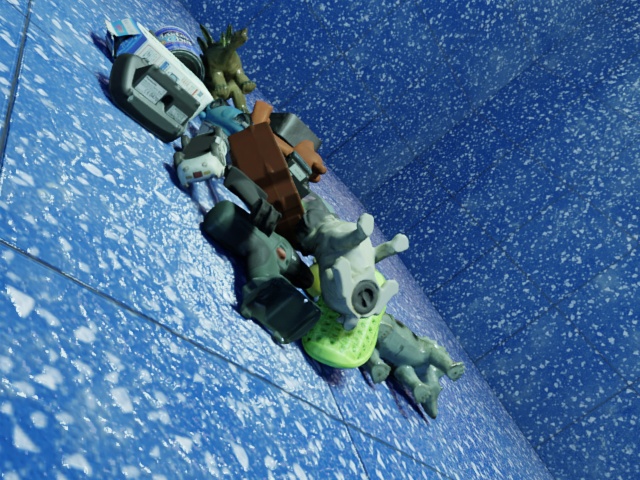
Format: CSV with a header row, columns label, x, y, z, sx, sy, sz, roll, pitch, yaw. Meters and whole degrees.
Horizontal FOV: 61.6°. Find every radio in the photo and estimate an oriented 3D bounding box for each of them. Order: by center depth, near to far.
label,x,y,z,sx,sy,sz,roll,pitch,yaw
radio,-0.117,-0.270,1.416,0.230,0.073,0.131,12,-23,47

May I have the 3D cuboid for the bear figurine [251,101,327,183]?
label,x,y,z,sx,sy,sz,roll,pitch,yaw
bear figurine,-0.072,-0.210,1.203,0.196,0.132,0.120,16,-10,-5

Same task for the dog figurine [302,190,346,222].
label,x,y,z,sx,sy,sz,roll,pitch,yaw
dog figurine,-0.053,-0.087,1.260,0.219,0.108,0.191,50,11,21

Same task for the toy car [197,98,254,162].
label,x,y,z,sx,sy,sz,roll,pitch,yaw
toy car,-0.184,-0.201,1.056,0.162,0.103,0.109,38,-14,42

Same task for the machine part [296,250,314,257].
label,x,y,z,sx,sy,sz,roll,pitch,yaw
machine part,-0.002,-0.003,1.048,0.079,0.079,0.243,45,-17,-33

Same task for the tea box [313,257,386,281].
label,x,y,z,sx,sy,sz,roll,pitch,yaw
tea box,0.074,0.080,1.229,0.169,0.098,0.068,44,11,-28

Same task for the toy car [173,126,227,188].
label,x,y,z,sx,sy,sz,roll,pitch,yaw
toy car,-0.190,-0.137,0.870,0.202,0.073,0.056,-108,-176,-65

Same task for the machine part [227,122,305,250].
label,x,y,z,sx,sy,sz,roll,pitch,yaw
machine part,-0.090,-0.089,0.960,0.200,0.087,0.202,72,-3,-51

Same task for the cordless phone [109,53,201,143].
label,x,y,z,sx,sy,sz,roll,pitch,yaw
cordless phone,-0.296,-0.255,0.890,0.184,0.088,0.146,44,4,38

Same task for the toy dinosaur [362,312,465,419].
label,x,y,z,sx,sy,sz,roll,pitch,yaw
toy dinosaur,0.127,0.196,1.019,0.404,0.131,0.192,40,-2,-22

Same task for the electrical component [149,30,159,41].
label,x,y,z,sx,sy,sz,roll,pitch,yaw
electrical component,-0.365,-0.396,1.082,0.045,0.078,0.102,78,-11,-53

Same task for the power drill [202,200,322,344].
label,x,y,z,sx,sy,sz,roll,pitch,yaw
power drill,-0.062,0.049,0.769,0.231,0.086,0.207,43,16,-32

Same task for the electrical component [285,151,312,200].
label,x,y,z,sx,sy,sz,roll,pitch,yaw
electrical component,-0.085,-0.125,1.146,0.114,0.134,0.058,49,13,-26

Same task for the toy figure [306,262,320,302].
label,x,y,z,sx,sy,sz,roll,pitch,yaw
toy figure,0.033,0.094,1.044,0.089,0.082,0.180,35,8,30

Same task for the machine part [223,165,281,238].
label,x,y,z,sx,sy,sz,roll,pitch,yaw
machine part,-0.097,-0.059,0.767,0.084,0.039,0.139,48,2,-40

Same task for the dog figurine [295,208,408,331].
label,x,y,z,sx,sy,sz,roll,pitch,yaw
dog figurine,0.018,0.039,0.817,0.121,0.172,0.191,39,-21,-31

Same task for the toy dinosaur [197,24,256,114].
label,x,y,z,sx,sy,sz,roll,pitch,yaw
toy dinosaur,-0.227,-0.373,1.238,0.471,0.105,0.198,154,-74,-67
